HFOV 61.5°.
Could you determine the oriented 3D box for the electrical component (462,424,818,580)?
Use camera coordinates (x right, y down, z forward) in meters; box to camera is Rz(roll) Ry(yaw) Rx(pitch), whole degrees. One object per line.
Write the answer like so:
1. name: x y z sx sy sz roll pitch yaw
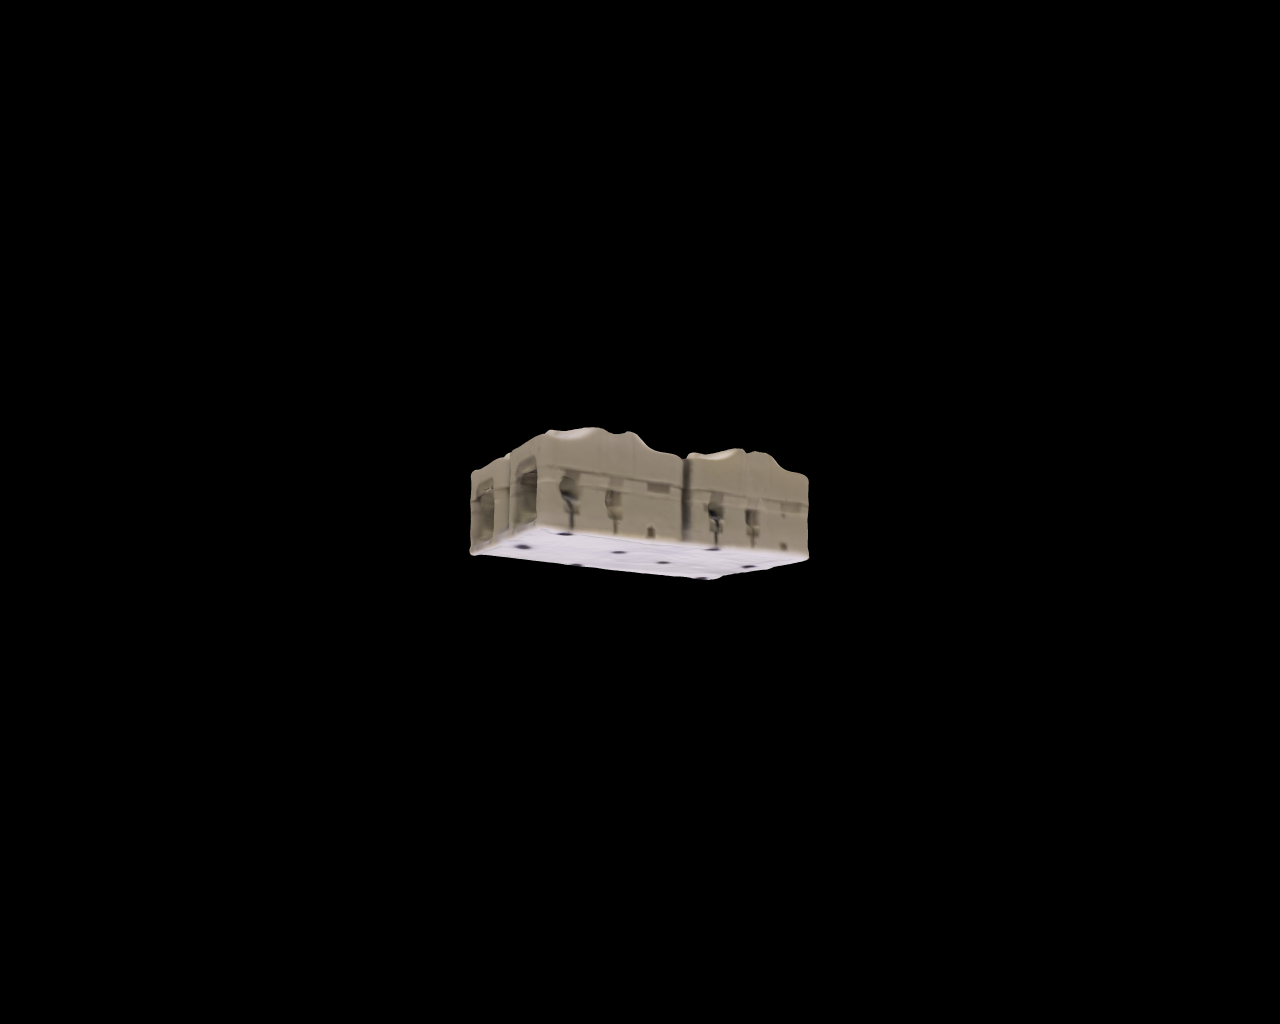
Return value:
1. electrical component: 0.001 -0.003 0.650 0.186 0.060 0.105 7 -14 -30
